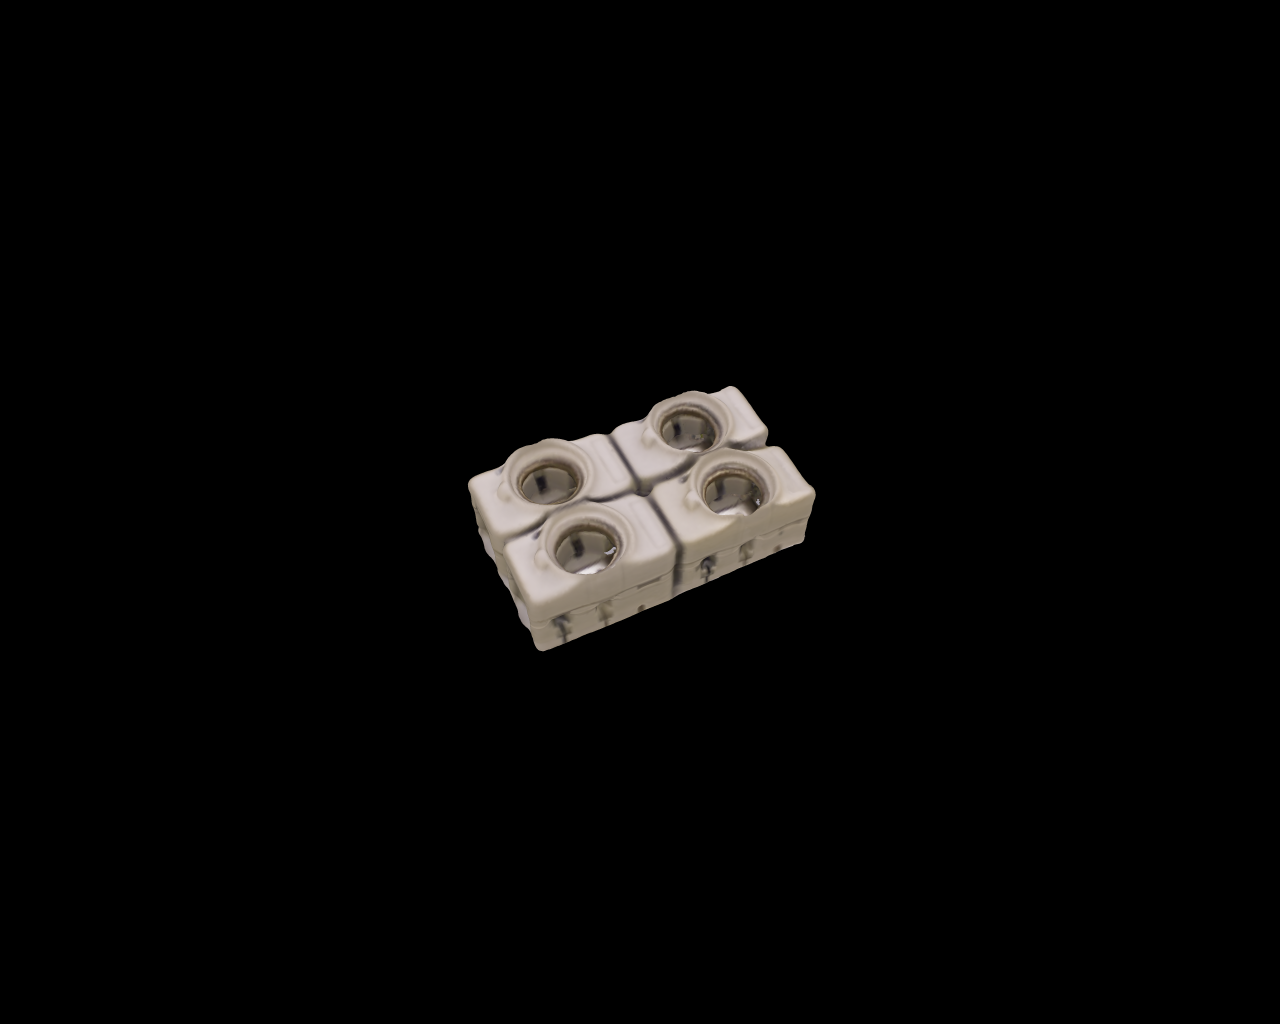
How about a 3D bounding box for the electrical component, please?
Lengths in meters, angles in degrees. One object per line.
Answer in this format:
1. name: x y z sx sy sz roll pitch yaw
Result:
1. electrical component: 0.001 -0.003 0.650 0.186 0.105 0.060 -21 -34 -15
